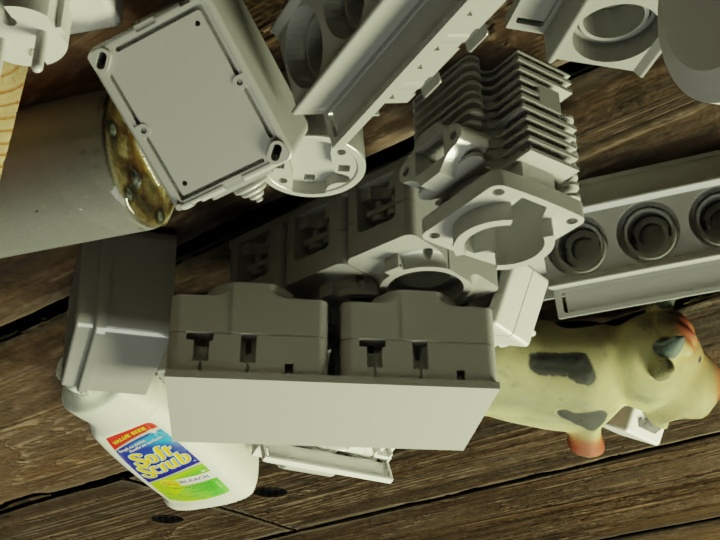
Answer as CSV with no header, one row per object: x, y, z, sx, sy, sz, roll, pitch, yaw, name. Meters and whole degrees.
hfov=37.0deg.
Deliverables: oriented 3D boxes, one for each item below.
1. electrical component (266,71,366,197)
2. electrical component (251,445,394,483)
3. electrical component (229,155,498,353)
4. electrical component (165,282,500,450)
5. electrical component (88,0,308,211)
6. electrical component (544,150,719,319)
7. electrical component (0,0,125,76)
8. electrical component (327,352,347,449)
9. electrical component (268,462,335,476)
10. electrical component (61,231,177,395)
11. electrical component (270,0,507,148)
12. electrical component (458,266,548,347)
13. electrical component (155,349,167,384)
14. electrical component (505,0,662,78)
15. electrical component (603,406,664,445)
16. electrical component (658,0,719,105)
-0.025,-0.072,0.555,0.055,0.047,0.055,0,151,0,electrical component
-0.026,0.130,0.908,0.121,0.078,0.063,16,126,-27,electrical component
0.000,0.000,0.673,0.150,0.061,0.089,-23,144,34,electrical component
-0.020,0.061,0.653,0.186,0.060,0.105,3,151,-6,electrical component
-0.067,-0.076,0.492,0.062,0.061,0.096,-24,108,15,electrical component
0.173,-0.020,0.636,0.121,0.078,0.063,-12,171,20,electrical component
-0.139,-0.112,0.450,0.066,0.076,0.047,-7,151,11,electrical component
0.000,0.072,0.780,0.108,0.060,0.108,-32,154,-18,electrical component
-0.060,0.163,0.990,0.081,0.043,0.043,15,148,-26,electrical component
-0.160,0.028,0.705,0.057,0.078,0.113,7,151,-17,electrical component
0.018,-0.114,0.446,0.063,0.078,0.121,-7,162,-29,electrical component
0.085,0.027,0.705,0.083,0.047,0.076,2,156,48,electrical component
-0.091,0.055,0.773,0.096,0.061,0.061,-6,151,11,electrical component
0.114,-0.140,0.417,0.079,0.063,0.121,6,151,-12,electrical component
0.204,0.094,0.856,0.047,0.065,0.077,26,171,-39,electrical component
0.139,-0.093,0.353,0.051,0.080,0.080,3,152,-19,electrical component
